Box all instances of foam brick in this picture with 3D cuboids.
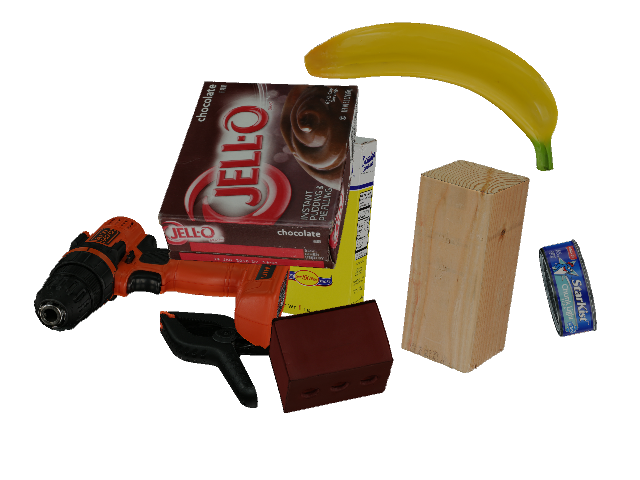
[{"bbox_3d":[0.006,0.083,0.759,0.078,0.051,0.053,-10,-34,-13],"label":"foam brick"}]

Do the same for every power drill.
[{"bbox_3d":[-0.126,0.038,0.889,0.187,0.057,0.184,12,23,5],"label":"power drill"}]

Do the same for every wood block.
[{"bbox_3d":[0.159,0.027,1.177,0.090,0.206,0.090,19,25,33],"label":"wood block"}]

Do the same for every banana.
[{"bbox_3d":[0.090,-0.114,0.744,0.197,0.069,0.037,21,-1,-10],"label":"banana"}]

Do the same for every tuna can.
[{"bbox_3d":[0.226,0.044,0.978,0.034,0.086,0.086,-13,-2,7],"label":"tuna can"}]

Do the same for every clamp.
[{"bbox_3d":[-0.110,0.127,1.237,0.210,0.036,0.164,14,25,24],"label":"clamp"}]

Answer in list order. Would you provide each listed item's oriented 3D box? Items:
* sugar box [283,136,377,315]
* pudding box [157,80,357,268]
[{"bbox_3d":[-0.001,-0.014,1.027,0.093,0.176,0.048,9,16,23],"label":"sugar box"},{"bbox_3d":[-0.029,-0.038,0.574,0.090,0.039,0.113,3,45,8],"label":"pudding box"}]
